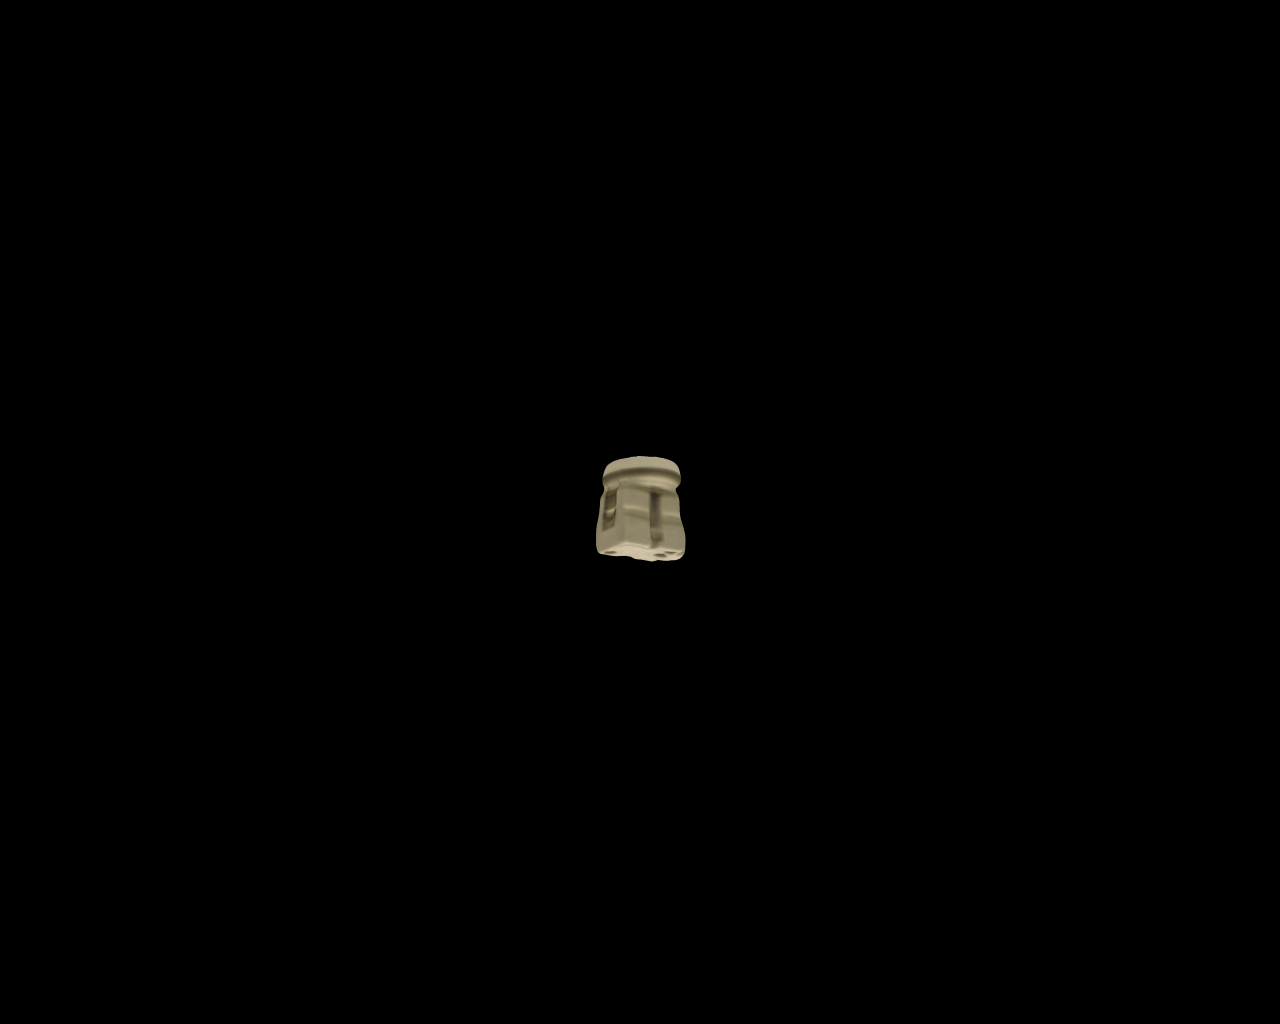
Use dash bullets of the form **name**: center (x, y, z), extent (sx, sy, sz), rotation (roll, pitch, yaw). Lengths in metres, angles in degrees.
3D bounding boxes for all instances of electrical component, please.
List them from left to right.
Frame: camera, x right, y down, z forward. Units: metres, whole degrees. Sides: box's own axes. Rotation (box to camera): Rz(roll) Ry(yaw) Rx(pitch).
- **electrical component**: center (0.001, -0.003, 0.650), extent (0.066, 0.055, 0.048), rotation (10, -18, -33)
